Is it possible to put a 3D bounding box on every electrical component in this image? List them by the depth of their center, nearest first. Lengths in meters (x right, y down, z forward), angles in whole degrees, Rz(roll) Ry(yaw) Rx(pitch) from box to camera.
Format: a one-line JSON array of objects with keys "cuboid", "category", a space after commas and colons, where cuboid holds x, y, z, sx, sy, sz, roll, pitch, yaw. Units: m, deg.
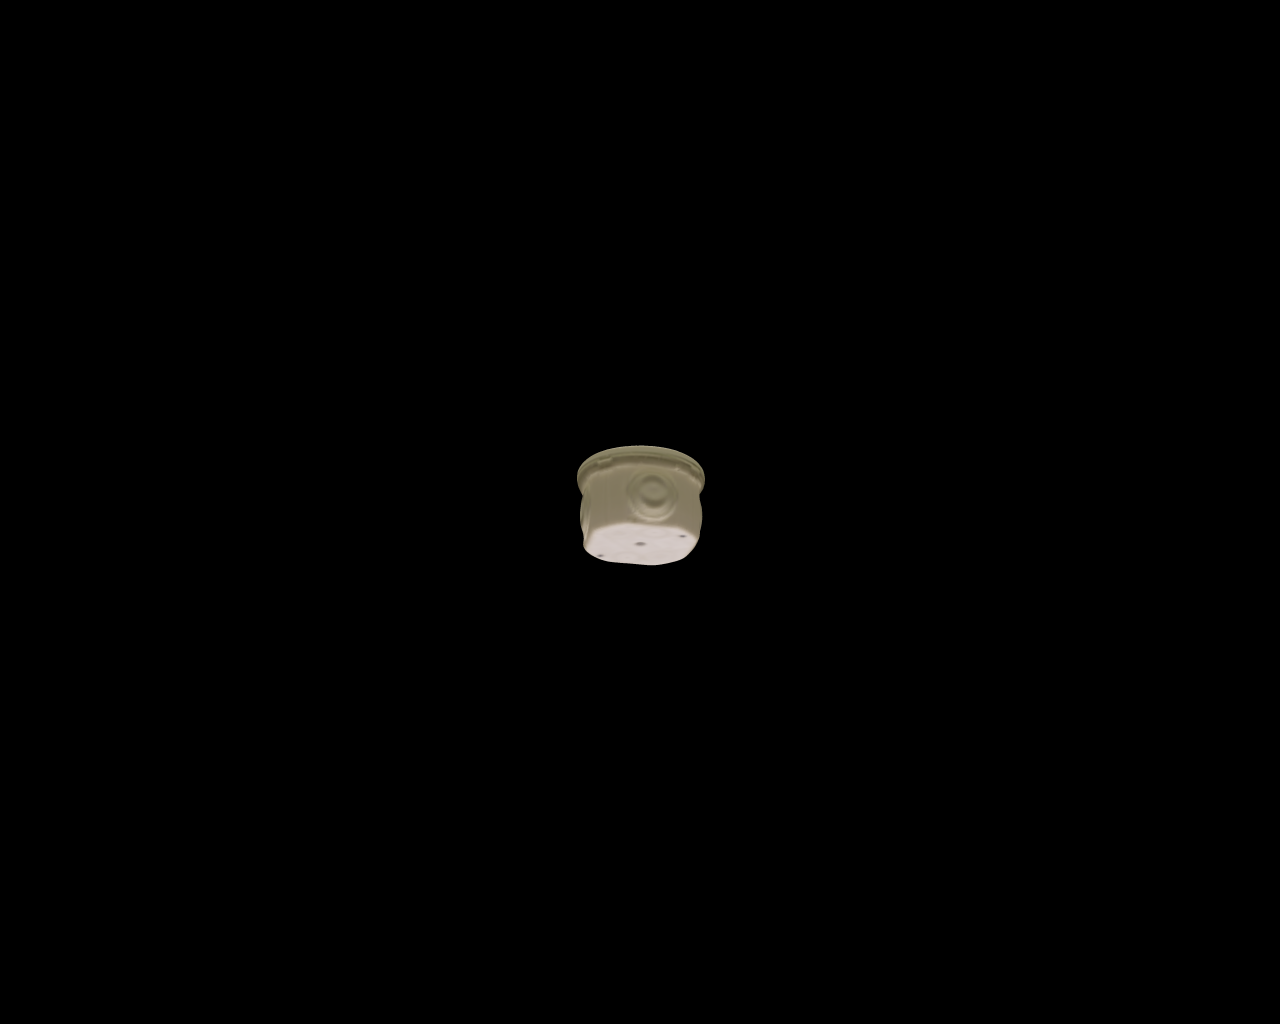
[{"cuboid": [0.001, -0.003, 0.650, 0.080, 0.051, 0.080, 0, -24, 0], "category": "electrical component"}]
